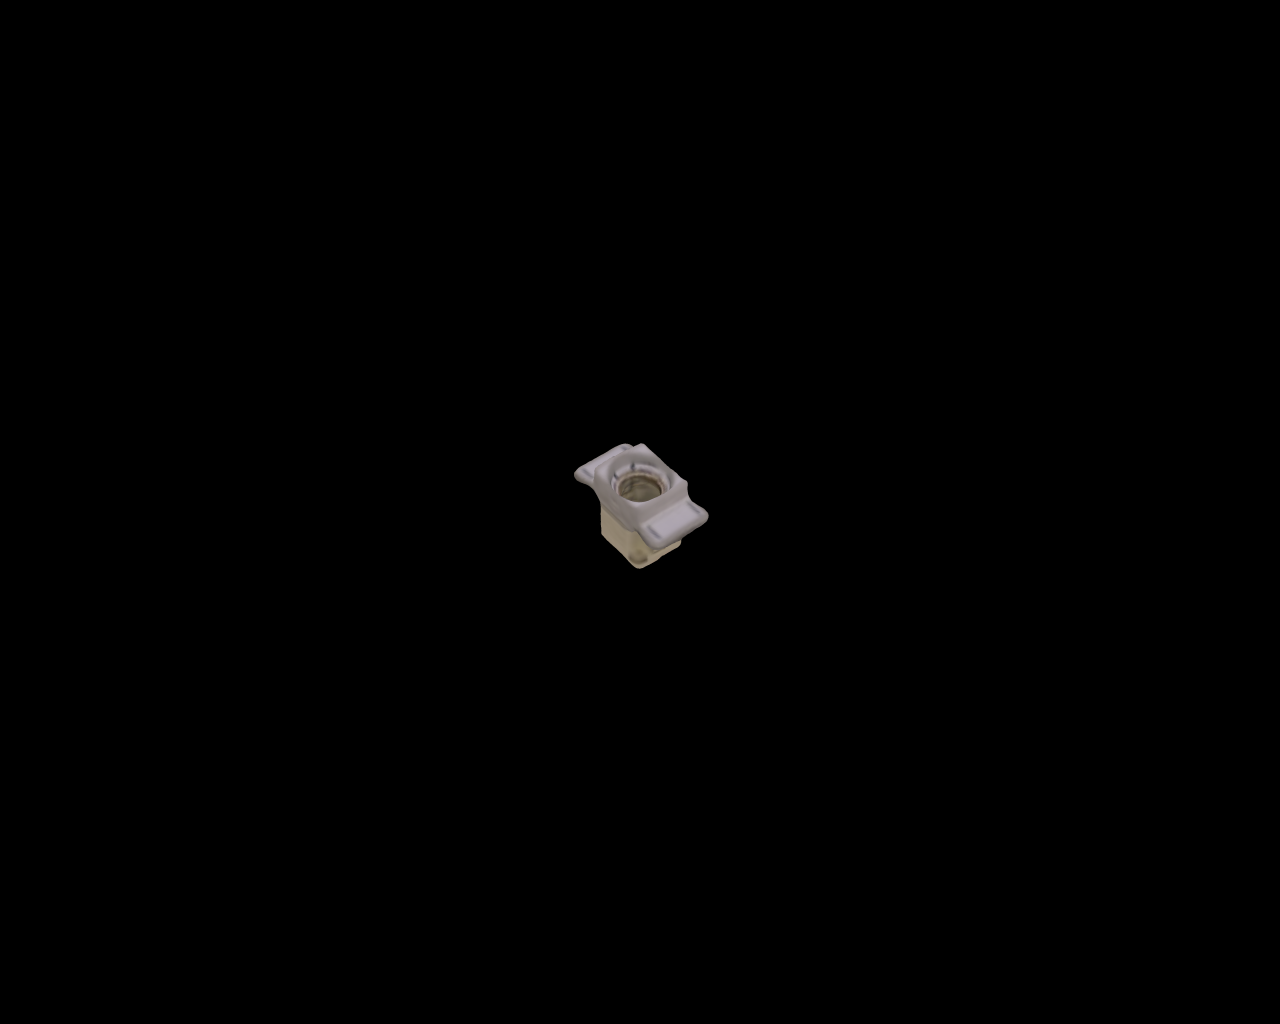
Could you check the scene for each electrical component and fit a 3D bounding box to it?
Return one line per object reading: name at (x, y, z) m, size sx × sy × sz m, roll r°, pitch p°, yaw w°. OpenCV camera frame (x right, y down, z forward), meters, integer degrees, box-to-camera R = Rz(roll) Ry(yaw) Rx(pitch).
electrical component at (0.001, -0.003, 0.650) m, size 0.042 × 0.063 × 0.081 m, roll -30°, pitch 54°, yaw -24°
